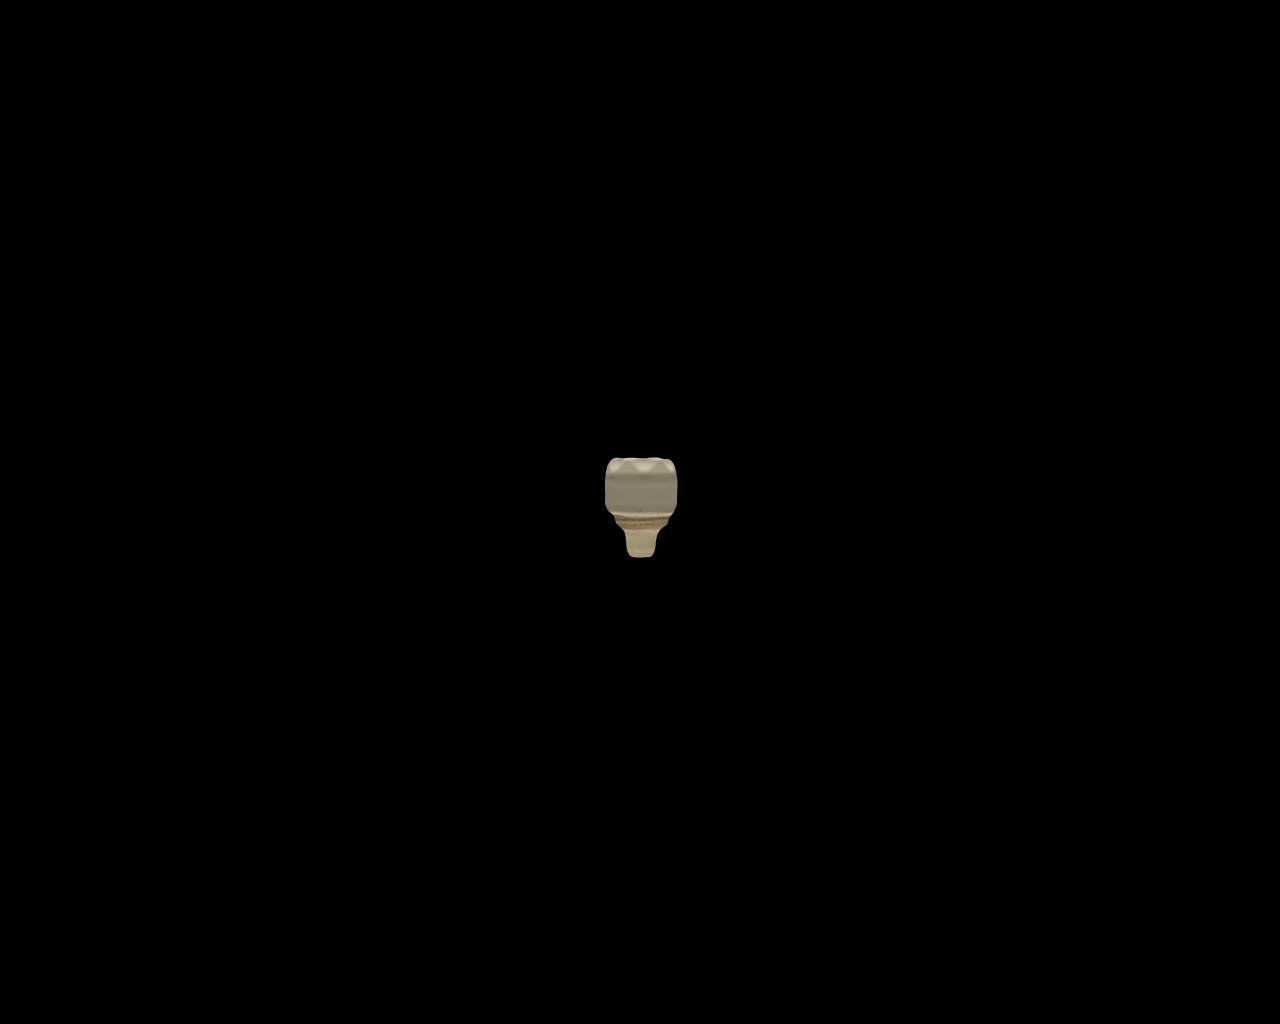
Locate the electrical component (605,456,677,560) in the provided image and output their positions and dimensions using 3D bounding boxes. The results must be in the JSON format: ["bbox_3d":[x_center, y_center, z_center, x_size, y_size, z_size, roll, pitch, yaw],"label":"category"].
[{"bbox_3d":[0.001,-0.003,0.650,0.043,0.062,0.043,0,2,0],"label":"electrical component"}]
